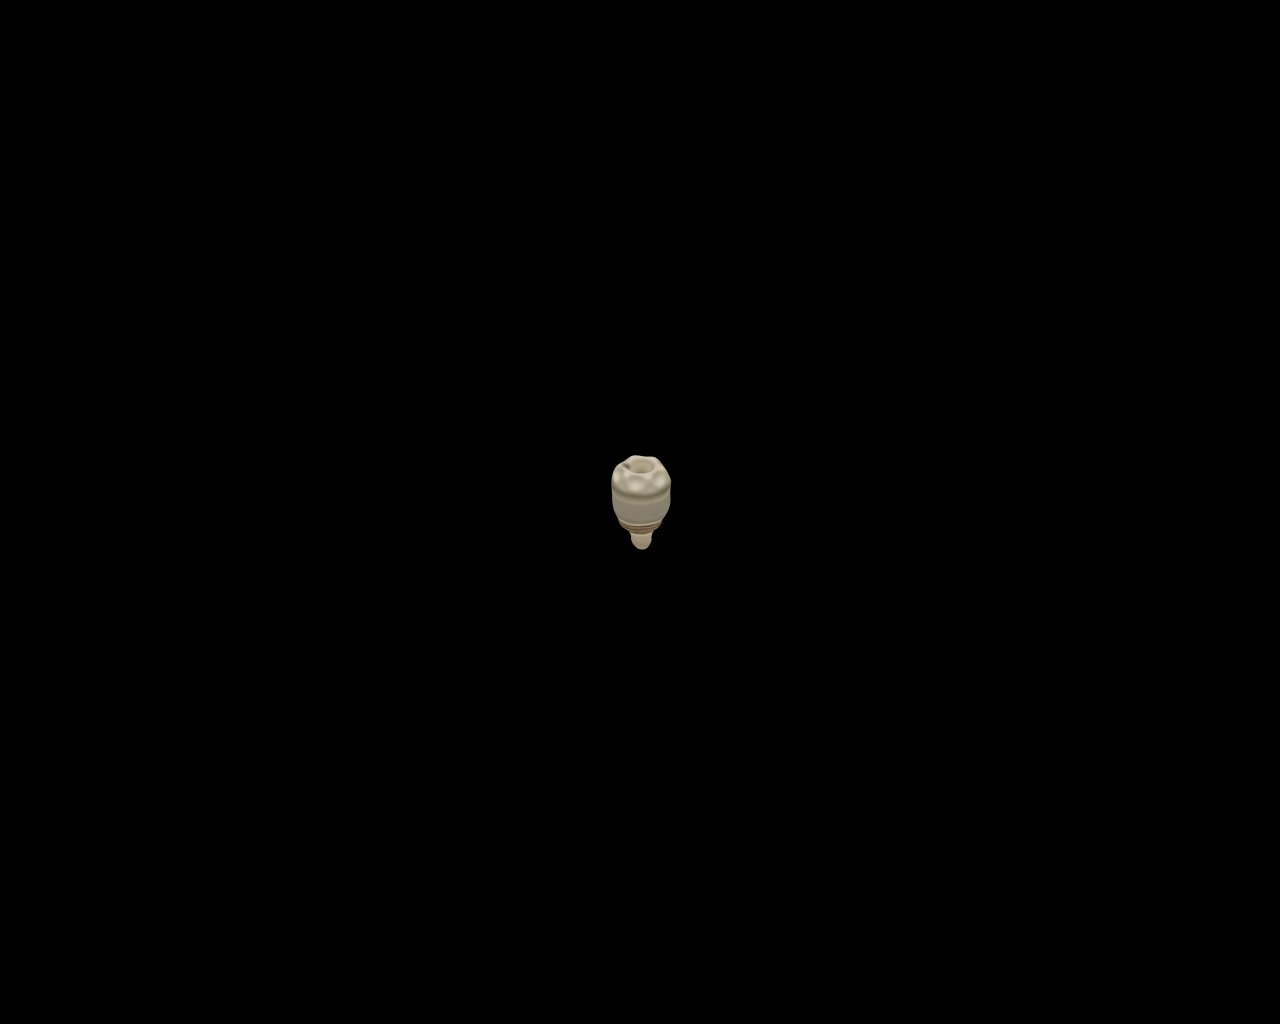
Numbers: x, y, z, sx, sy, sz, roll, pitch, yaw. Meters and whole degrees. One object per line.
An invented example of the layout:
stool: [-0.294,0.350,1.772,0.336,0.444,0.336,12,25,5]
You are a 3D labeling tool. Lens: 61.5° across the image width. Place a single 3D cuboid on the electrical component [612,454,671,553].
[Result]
electrical component: [0.001,-0.003,0.650,0.035,0.061,0.035,0,34,0]
